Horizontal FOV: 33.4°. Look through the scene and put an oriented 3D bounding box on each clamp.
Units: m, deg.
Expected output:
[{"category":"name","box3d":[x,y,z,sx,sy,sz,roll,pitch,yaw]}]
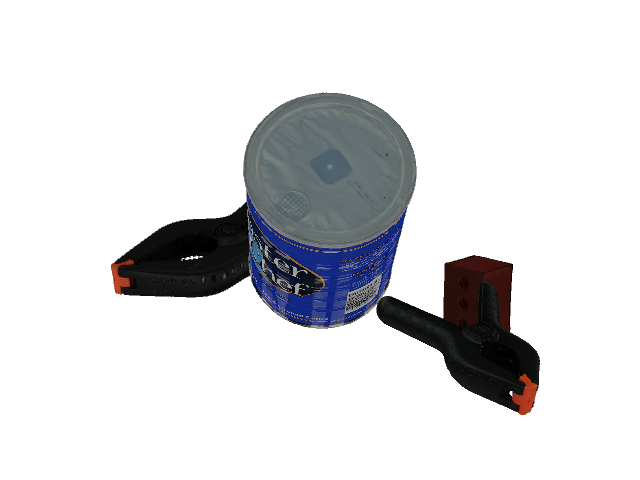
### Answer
[{"category":"clamp","box3d":[0.141,0.086,0.922,0.120,0.039,0.172,-18,39,-27]},{"category":"clamp","box3d":[-0.075,0.000,0.901,0.209,0.036,0.165,-12,33,-15]}]

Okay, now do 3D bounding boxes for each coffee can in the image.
[{"category":"coffee can","box3d":[0.003,-0.015,0.690,0.103,0.103,0.140,0,-25,-2]}]

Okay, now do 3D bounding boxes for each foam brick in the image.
[{"category":"foam brick","box3d":[0.163,0.060,1.107,0.051,0.078,0.053,-14,20,-42]}]
